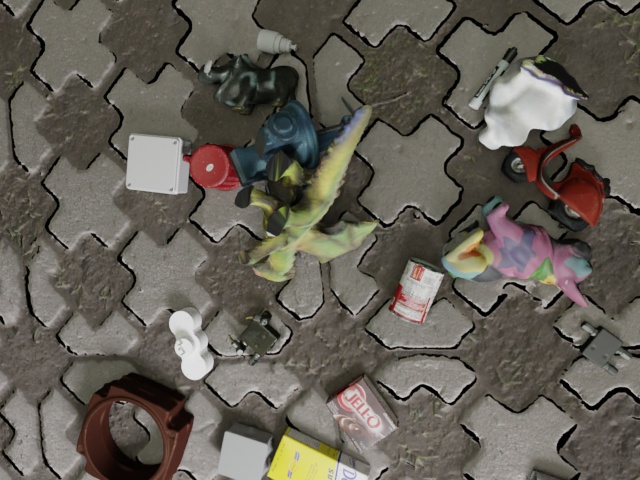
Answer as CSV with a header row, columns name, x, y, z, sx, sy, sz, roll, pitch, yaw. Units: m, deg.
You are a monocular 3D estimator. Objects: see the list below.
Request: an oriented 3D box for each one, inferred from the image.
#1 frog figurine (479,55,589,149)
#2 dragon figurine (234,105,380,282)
name,x,y,z,sx,sy,sz,roll,pitch,yaw
frog figurine,0.342,-0.220,0.861,0.137,0.126,0.156,17,-43,-14
dragon figurine,0.003,-0.044,0.879,0.405,0.125,0.241,-38,-35,27
